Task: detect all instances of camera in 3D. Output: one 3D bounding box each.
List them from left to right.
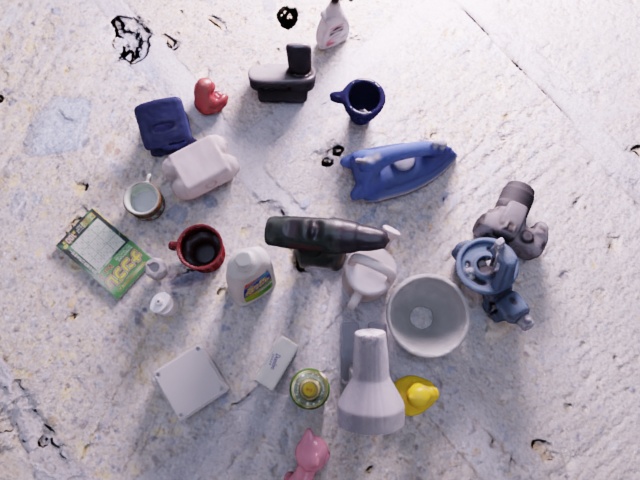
[{"bbox_3d":[0.412,-0.048,1.189,0.143,0.101,0.137,26,78,4],"label":"camera"}]

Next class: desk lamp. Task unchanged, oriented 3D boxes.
[{"bbox_3d":[0.086,0.246,1.057,0.118,0.213,0.203,-1,77,-1],"label":"desk lamp"}]

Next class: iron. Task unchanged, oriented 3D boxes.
[{"bbox_3d":[0.178,-0.169,1.189,0.258,0.141,0.118,-16,78,-5],"label":"iron"}]

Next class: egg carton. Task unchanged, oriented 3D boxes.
[{"bbox_3d":[-0.251,-0.152,1.210,0.150,0.069,0.107,-30,80,-8],"label":"egg carton"}]

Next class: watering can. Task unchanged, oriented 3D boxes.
[{"bbox_3d":[0.098,0.054,1.110,0.101,0.194,0.173,6,77,0],"label":"watering can"}]

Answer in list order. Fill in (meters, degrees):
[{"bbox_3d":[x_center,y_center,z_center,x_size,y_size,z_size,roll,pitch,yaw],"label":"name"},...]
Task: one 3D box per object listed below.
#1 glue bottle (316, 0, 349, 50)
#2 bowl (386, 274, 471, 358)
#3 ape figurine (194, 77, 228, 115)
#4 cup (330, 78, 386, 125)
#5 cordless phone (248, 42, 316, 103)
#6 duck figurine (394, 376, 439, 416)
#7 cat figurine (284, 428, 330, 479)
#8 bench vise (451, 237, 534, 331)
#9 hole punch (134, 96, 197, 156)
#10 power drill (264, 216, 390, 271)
[{"bbox_3d":[0.029,-0.481,1.238,0.078,0.173,0.037,-32,80,-8],"label":"glue bottle"},{"bbox_3d":[0.212,0.154,1.152,0.167,0.075,0.167,0,77,-1],"label":"bowl"},{"bbox_3d":[-0.242,-0.318,1.236,0.076,0.092,0.078,-40,81,-9],"label":"ape figurine"},{"bbox_3d":[0.078,-0.290,1.237,0.117,0.095,0.092,5,77,0],"label":"cup"},{"bbox_3d":[-0.081,-0.369,1.204,0.147,0.185,0.094,-4,77,-2],"label":"cordless phone"},{"bbox_3d":[0.182,0.303,1.112,0.104,0.086,0.077,-7,78,-3],"label":"duck figurine"},{"bbox_3d":[-0.022,0.418,1.064,0.067,0.118,0.128,19,78,3],"label":"cat figurine"},{"bbox_3d":[0.355,0.069,1.100,0.207,0.220,0.121,39,79,7],"label":"bench vise"},{"bbox_3d":[-0.327,-0.240,1.217,0.108,0.091,0.101,-15,78,-5],"label":"hole punch"},{"bbox_3d":[0.010,0.004,1.111,0.229,0.208,0.076,6,77,0],"label":"power drill"}]
